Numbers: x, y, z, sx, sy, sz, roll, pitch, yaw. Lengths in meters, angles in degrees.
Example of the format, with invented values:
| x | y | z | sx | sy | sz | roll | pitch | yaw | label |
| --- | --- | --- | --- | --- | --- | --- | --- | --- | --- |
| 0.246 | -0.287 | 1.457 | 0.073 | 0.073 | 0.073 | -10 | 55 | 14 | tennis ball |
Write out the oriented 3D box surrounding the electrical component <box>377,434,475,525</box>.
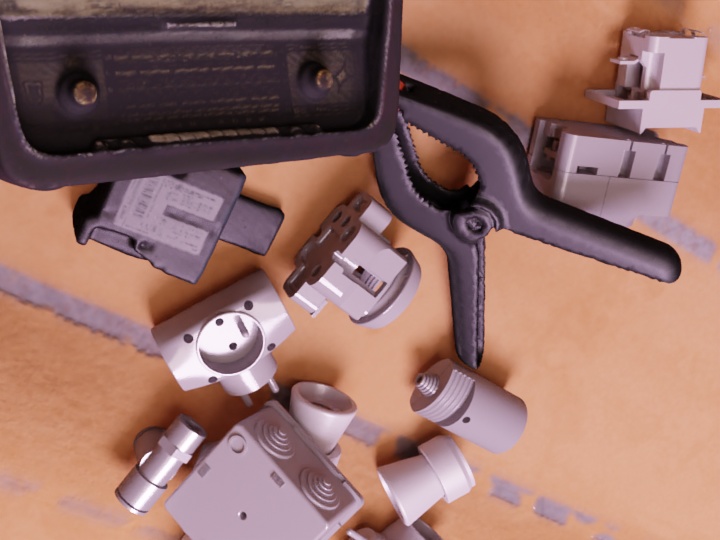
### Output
| x | y | z | sx | sy | sz | roll | pitch | yaw | label |
| --- | --- | --- | --- | --- | --- | --- | --- | --- | --- |
| 0.046 | 0.144 | 0.745 | 0.055 | 0.045 | 0.045 | -27 | 118 | -8 | electrical component |

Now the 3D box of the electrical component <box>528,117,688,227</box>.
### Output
| x | y | z | sx | sy | sz | roll | pitch | yaw | label |
| --- | --- | --- | --- | --- | --- | --- | --- | --- | --- |
| 0.157 | -0.062 | 0.696 | 0.089 | 0.050 | 0.055 | 3 | 110 | -21 | electrical component |

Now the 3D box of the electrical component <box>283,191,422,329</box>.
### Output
| x | y | z | sx | sy | sz | roll | pitch | yaw | label |
| --- | --- | --- | --- | --- | --- | --- | --- | --- | --- |
| 0.000 | 0.000 | 0.662 | 0.057 | 0.058 | 0.078 | 38 | 95 | -26 | electrical component |

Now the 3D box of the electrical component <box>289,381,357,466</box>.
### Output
| x | y | z | sx | sy | sz | roll | pitch | yaw | label |
| --- | --- | --- | --- | --- | --- | --- | --- | --- | --- |
| -0.031 | 0.107 | 0.702 | 0.045 | 0.045 | 0.055 | 12 | 107 | -24 | electrical component |

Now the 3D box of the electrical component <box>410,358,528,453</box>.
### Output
| x | y | z | sx | sy | sz | roll | pitch | yaw | label |
| --- | --- | --- | --- | --- | --- | --- | --- | --- | --- |
| 0.070 | 0.090 | 0.732 | 0.081 | 0.043 | 0.043 | 30 | 99 | -28 | electrical component |

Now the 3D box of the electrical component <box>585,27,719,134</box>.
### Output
| x | y | z | sx | sy | sz | roll | pitch | yaw | label |
| --- | --- | --- | --- | --- | --- | --- | --- | --- | --- |
| 0.192 | -0.122 | 0.689 | 0.081 | 0.042 | 0.063 | -3 | 111 | -19 | electrical component |

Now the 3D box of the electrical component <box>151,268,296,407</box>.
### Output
| x | y | z | sx | sy | sz | roll | pitch | yaw | label |
| --- | --- | --- | --- | --- | --- | --- | --- | --- | --- |
| -0.076 | 0.050 | 0.662 | 0.077 | 0.044 | 0.079 | -29 | 118 | -6 | electrical component |

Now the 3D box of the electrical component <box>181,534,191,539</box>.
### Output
| x | y | z | sx | sy | sz | roll | pitch | yaw | label |
| --- | --- | --- | --- | --- | --- | --- | --- | --- | --- |
| -0.076 | 0.217 | 0.722 | 0.095 | 0.059 | 0.053 | 18 | 104 | -25 | electrical component |

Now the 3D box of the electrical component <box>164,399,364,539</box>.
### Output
| x | y | z | sx | sy | sz | roll | pitch | yaw | label |
| --- | --- | --- | --- | --- | --- | --- | --- | --- | --- |
| -0.062 | 0.144 | 0.667 | 0.099 | 0.048 | 0.099 | 47 | 113 | 11 | electrical component |

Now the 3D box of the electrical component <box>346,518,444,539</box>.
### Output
| x | y | z | sx | sy | sz | roll | pitch | yaw | label |
| --- | --- | --- | --- | --- | --- | --- | --- | --- | --- |
| 0.013 | 0.208 | 0.760 | 0.079 | 0.043 | 0.077 | 38 | 95 | -28 | electrical component |
